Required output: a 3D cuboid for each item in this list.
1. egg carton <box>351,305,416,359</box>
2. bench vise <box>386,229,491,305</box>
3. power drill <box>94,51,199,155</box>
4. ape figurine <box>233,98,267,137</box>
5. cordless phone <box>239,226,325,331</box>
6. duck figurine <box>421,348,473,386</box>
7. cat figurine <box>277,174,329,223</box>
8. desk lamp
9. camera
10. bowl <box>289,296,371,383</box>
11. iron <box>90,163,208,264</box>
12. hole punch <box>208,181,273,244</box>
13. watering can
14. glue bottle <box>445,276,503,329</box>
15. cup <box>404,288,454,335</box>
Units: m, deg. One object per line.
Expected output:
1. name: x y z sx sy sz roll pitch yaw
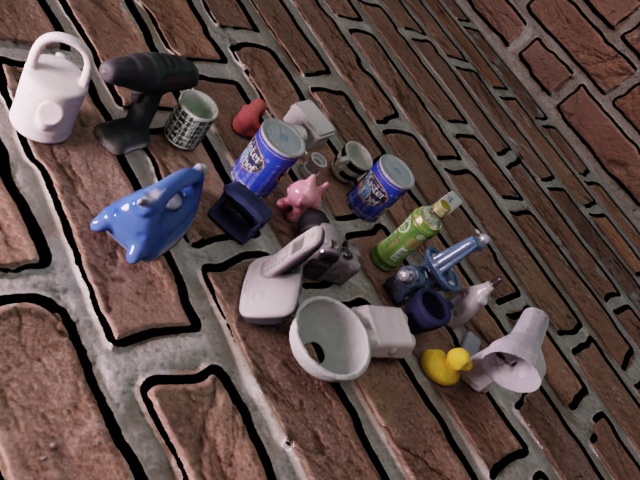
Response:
1. egg carton: 0.121 0.186 1.145 0.151 0.069 0.107 8 51 -36
2. bench vise: 0.267 0.067 1.259 0.121 0.219 0.208 51 39 8
3. power drill: -0.325 -0.253 1.029 0.075 0.208 0.230 47 39 3
4. ape figurine: -0.151 -0.282 1.300 0.076 0.092 0.077 -5 60 -44
5. cordless phone: -0.059 0.062 1.005 0.094 0.184 0.147 26 43 -22
6. duck figurine: 0.272 0.255 1.204 0.105 0.086 0.077 29 41 -19
7. cat figurine: -0.028 -0.096 1.224 0.128 0.117 0.067 -22 72 -49
8. desk lamp: 0.390 0.241 1.219 0.118 0.213 0.203 42 39 -3
9. camera: 0.011 0.004 1.184 0.144 0.100 0.136 17 46 -30
10. bowl: 0.007 0.190 1.038 0.168 0.074 0.167 24 43 -24
11. iron: -0.259 -0.074 0.984 0.119 0.141 0.259 43 39 -3
12. hole punch: -0.146 -0.068 1.117 0.109 0.091 0.101 42 39 -4
13. watering can: -0.435 -0.253 0.944 0.101 0.193 0.172 -7 61 -44
14. glue bottle: 0.352 0.133 1.312 0.037 0.172 0.078 21 44 -26
15. cup: 0.227 0.162 1.240 0.118 0.094 0.091 -2 58 -42
